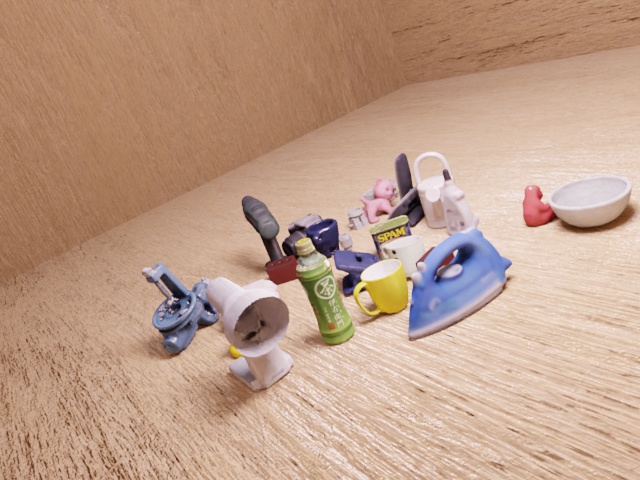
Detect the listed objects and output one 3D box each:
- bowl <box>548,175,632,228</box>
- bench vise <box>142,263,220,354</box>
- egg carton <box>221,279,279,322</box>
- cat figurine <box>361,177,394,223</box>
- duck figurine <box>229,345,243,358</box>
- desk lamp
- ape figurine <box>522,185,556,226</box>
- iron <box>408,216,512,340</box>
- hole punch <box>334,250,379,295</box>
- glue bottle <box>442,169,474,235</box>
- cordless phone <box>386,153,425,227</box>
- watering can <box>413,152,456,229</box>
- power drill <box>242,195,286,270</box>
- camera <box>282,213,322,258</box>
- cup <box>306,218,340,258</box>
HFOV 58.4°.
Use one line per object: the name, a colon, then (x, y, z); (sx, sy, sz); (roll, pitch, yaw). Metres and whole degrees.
bowl: (0.581, -0.073, 1.226); (0.167, 0.075, 0.167); (-18, 20, 7)
bench vise: (-0.348, 0.137, 1.393); (0.121, 0.220, 0.207); (-16, 20, 14)
egg carton: (-0.169, 0.155, 1.388); (0.150, 0.069, 0.107); (-22, 20, -2)
cat figurine: (0.177, -0.130, 1.717); (0.128, 0.118, 0.067); (-28, 21, -19)
duck figurine: (-0.162, 0.195, 1.252); (0.105, 0.086, 0.077); (-31, 22, -25)
desk lamp: (-0.135, 0.176, 1.086); (0.118, 0.214, 0.202); (-32, 22, -27)
ape figurine: (0.496, -0.084, 1.316); (0.076, 0.092, 0.077); (-26, 20, -13)
iron: (0.245, 0.066, 1.098); (0.259, 0.142, 0.118); (-31, 22, -27)
hole punch: (0.088, 0.062, 1.343); (0.101, 0.091, 0.108); (-19, 20, 6)
glue bottle: (0.325, -0.091, 1.383); (0.037, 0.173, 0.077); (-33, 23, -29)
cordless phone: (0.222, -0.137, 1.589); (0.093, 0.185, 0.148); (-6, 24, 35)
watering can: (0.305, -0.134, 1.485); (0.101, 0.194, 0.172); (-21, 20, 0)
power drill: (-0.152, -0.014, 1.607); (0.076, 0.209, 0.229); (-26, 20, -13)
camera: (-0.055, -0.011, 1.663); (0.137, 0.101, 0.142); (-33, 23, -29)
cup: (0.014, 0.006, 1.559); (0.091, 0.095, 0.118); (-13, 21, 20)
